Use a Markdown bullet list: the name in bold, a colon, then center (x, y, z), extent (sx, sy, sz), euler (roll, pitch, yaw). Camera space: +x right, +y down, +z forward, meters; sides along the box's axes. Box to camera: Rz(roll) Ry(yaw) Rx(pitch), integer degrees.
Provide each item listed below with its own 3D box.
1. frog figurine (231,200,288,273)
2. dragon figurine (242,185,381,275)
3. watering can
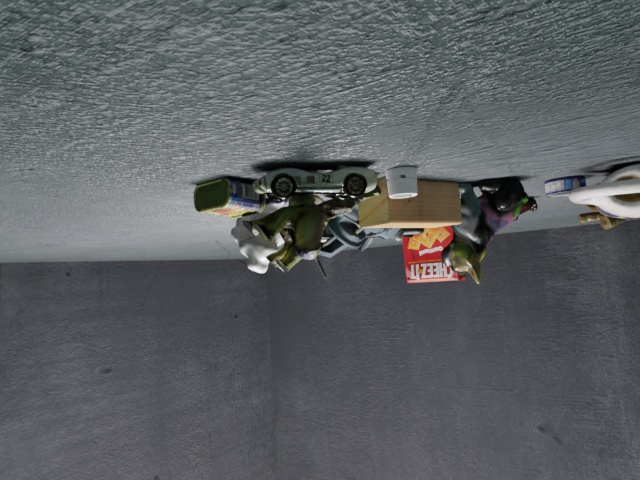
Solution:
- **frog figurine**: center (-0.125, -0.007, 1.143), extent (0.137, 0.160, 0.122), euler (-1, 175, -28)
- **dragon figurine**: center (0.003, -0.047, 0.931), extent (0.245, 0.121, 0.411), euler (-35, -163, -17)
- **watering can**: center (0.683, -0.102, 1.020), extent (0.346, 0.104, 0.224), euler (-6, 176, 25)
